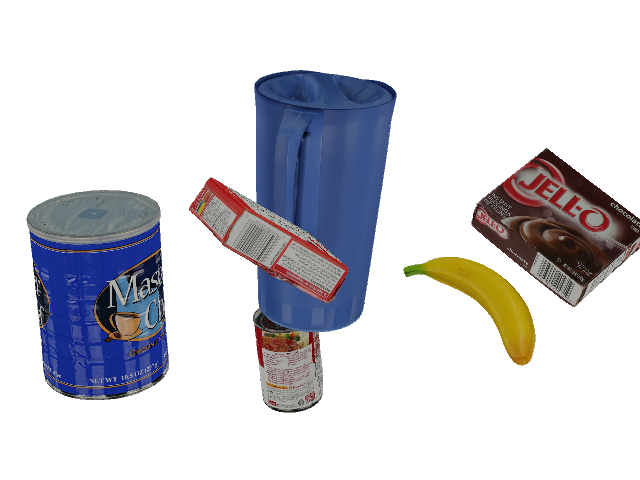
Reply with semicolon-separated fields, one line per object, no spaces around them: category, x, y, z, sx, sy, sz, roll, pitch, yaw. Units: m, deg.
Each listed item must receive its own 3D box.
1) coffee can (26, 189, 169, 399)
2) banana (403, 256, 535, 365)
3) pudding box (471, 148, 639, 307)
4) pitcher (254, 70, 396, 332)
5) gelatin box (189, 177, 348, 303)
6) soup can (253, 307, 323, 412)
coffee can;-0.177;0.042;0.858;0.103;0.140;0.103;0;22;0
banana;0.171;0.064;1.115;0.069;0.037;0.198;-38;40;-12
pudding box;0.195;-0.012;0.870;0.090;0.113;0.039;-37;-23;-25
pitcher;-0.006;-0.034;1.031;0.149;0.243;0.145;-9;26;-27
gelatin box;-0.033;0.000;0.689;0.089;0.030;0.073;31;5;-30
soup can;-0.033;0.124;1.142;0.068;0.102;0.068;-4;25;2
